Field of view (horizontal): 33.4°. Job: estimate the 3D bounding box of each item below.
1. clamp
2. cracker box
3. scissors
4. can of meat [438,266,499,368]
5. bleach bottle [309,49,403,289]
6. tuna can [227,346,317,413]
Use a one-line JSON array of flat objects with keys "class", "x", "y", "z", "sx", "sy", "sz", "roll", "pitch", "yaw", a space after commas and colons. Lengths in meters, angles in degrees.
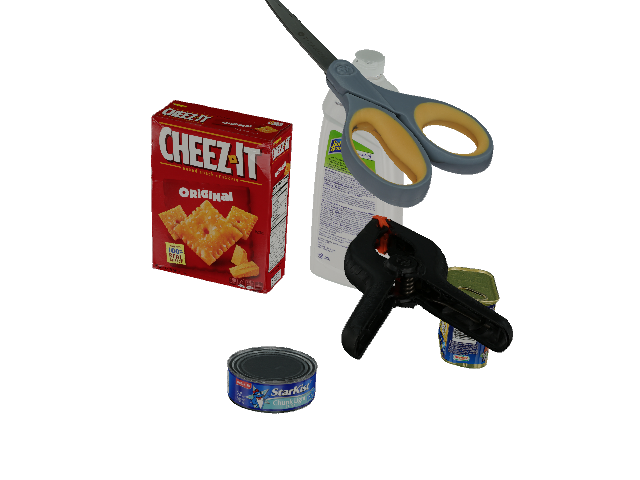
[{"class": "clamp", "x": 0.072, "y": 0.034, "z": 0.791, "sx": 0.120, "sy": 0.039, "sz": 0.171, "roll": 8, "pitch": 31, "yaw": -6}, {"class": "cracker box", "x": -0.126, "y": -0.052, "z": 1.332, "sx": 0.164, "sy": 0.214, "sz": 0.072, "roll": 13, "pitch": 29, "yaw": 16}, {"class": "scissors", "x": 0.034, "y": -0.093, "z": 0.634, "sx": 0.096, "sy": 0.016, "sz": 0.202, "roll": -5, "pitch": 46, "yaw": -17}, {"class": "can of meat", "x": 0.166, "y": 0.087, "z": 1.212, "sx": 0.057, "sy": 0.084, "sz": 0.102, "roll": 6, "pitch": 19, "yaw": 1}, {"class": "bleach bottle", "x": 0.046, "y": -0.071, "z": 1.092, "sx": 0.103, "sy": 0.251, "sz": 0.068, "roll": 15, "pitch": 34, "yaw": 15}, {"class": "tuna can", "x": -0.046, "y": 0.132, "z": 1.015, "sx": 0.086, "sy": 0.034, "sz": 0.086, "roll": 3, "pitch": 16, "yaw": -1}]
